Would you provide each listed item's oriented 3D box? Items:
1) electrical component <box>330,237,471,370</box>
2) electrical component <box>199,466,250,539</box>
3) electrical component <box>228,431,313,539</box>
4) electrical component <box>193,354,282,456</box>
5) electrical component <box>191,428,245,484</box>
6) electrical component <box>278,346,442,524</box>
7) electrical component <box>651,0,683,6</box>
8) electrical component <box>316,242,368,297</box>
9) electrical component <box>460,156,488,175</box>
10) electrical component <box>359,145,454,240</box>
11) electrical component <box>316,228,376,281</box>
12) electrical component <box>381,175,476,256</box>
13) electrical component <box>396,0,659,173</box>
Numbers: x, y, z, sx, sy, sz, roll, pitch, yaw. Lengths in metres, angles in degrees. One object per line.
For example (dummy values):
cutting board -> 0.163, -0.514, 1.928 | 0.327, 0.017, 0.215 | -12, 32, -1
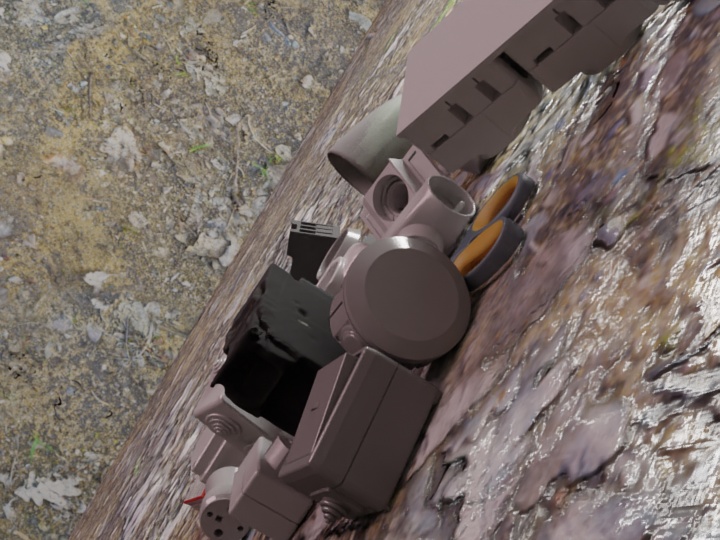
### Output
electrical component -> 0.023, 0.024, 0.664 | 0.080, 0.080, 0.051 | -64, 6, -30
electrical component -> -0.109, 0.195, 0.894 | 0.045, 0.045, 0.055 | -56, 10, 13
electrical component -> -0.053, 0.142, 0.768 | 0.076, 0.047, 0.065 | -56, 10, 9
electrical component -> -0.075, 0.101, 0.860 | 0.048, 0.100, 0.099 | -30, 27, 43
electrical component -> -0.103, 0.145, 0.980 | 0.113, 0.057, 0.078 | -58, 10, -2
electrical component -> -0.007, 0.100, 0.627 | 0.096, 0.061, 0.062 | -63, 11, -26
electrical component -> 0.163, -0.217, 0.618 | 0.057, 0.113, 0.078 | -36, 23, 59
electrical component -> -0.006, 0.028, 0.853 | 0.095, 0.059, 0.053 | -58, 10, 2
electrical component -> 0.072, -0.124, 0.856 | 0.065, 0.077, 0.047 | -61, -24, -17
electrical component -> 0.042, -0.056, 0.857 | 0.064, 0.042, 0.081 | -1, -42, -48
electrical component -> 0.000, 0.000, 0.920 | 0.058, 0.057, 0.078 | -48, 14, 46
electrical component -> 0.045, -0.020, 0.793 | 0.077, 0.044, 0.079 | -52, 12, 32
electrical component -> 0.113, -0.159, 0.735 | 0.186, 0.060, 0.105 | -38, 29, 36
